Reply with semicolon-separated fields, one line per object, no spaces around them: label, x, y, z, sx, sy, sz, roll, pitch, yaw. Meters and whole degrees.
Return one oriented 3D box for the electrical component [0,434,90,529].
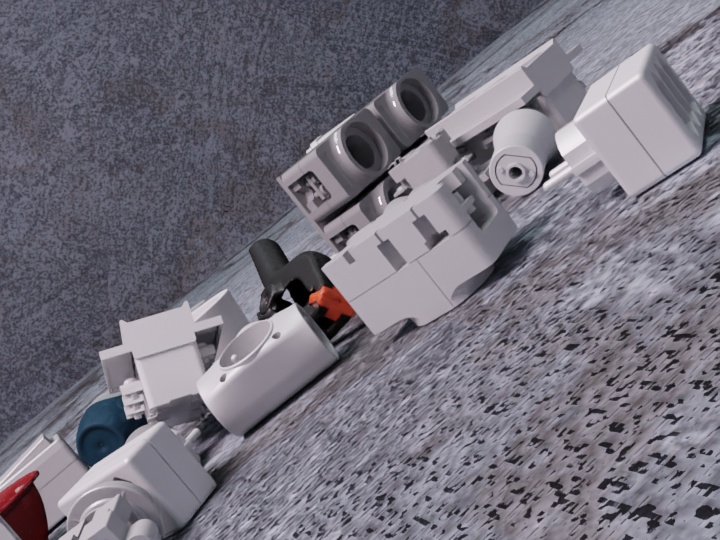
electrical component;-0.267;0.181;0.871;0.096;0.061;0.062;-41;8;-16

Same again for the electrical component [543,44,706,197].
electrical component;0.122;-0.063;0.524;0.077;0.047;0.065;-35;8;29

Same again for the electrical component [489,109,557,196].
electrical component;0.106;-0.075;0.707;0.044;0.044;0.065;-35;13;27

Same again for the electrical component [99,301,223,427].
electrical component;-0.130;0.071;0.727;0.079;0.063;0.121;-17;-13;-15

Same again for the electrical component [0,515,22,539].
electrical component;-0.228;0.169;0.622;0.059;0.095;0.054;-41;8;-19

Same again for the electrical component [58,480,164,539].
electrical component;-0.122;0.134;0.522;0.066;0.048;0.055;-37;15;10

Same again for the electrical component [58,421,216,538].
electrical component;-0.113;0.113;0.595;0.066;0.047;0.076;-34;9;32

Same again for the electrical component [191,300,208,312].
electrical component;-0.147;0.069;0.981;0.095;0.059;0.053;-30;11;48

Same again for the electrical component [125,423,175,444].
electrical component;-0.129;0.117;0.678;0.040;0.040;0.078;-40;7;-8

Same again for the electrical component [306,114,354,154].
electrical component;0.004;-0.091;1.033;0.056;0.108;0.108;-35;8;7

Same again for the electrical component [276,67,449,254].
electrical component;0.027;-0.091;0.930;0.060;0.105;0.186;-32;10;43

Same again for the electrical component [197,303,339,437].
electrical component;-0.059;0.055;0.666;0.077;0.044;0.079;-38;20;2

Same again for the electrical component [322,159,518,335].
electrical component;0.035;-0.008;0.581;0.089;0.055;0.050;-33;9;35

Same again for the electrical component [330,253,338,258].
electrical component;0.000;0.000;0.769;0.046;0.040;0.040;-38;5;-36

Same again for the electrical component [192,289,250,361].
electrical component;-0.131;0.073;0.875;0.108;0.060;0.108;-38;7;6

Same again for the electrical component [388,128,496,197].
electrical component;0.058;-0.064;0.778;0.081;0.063;0.042;-34;10;30

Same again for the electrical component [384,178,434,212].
electrical component;0.047;-0.036;0.732;0.045;0.045;0.055;-43;9;-30

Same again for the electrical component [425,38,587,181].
electrical component;0.113;-0.111;0.798;0.079;0.063;0.121;-43;9;-33
